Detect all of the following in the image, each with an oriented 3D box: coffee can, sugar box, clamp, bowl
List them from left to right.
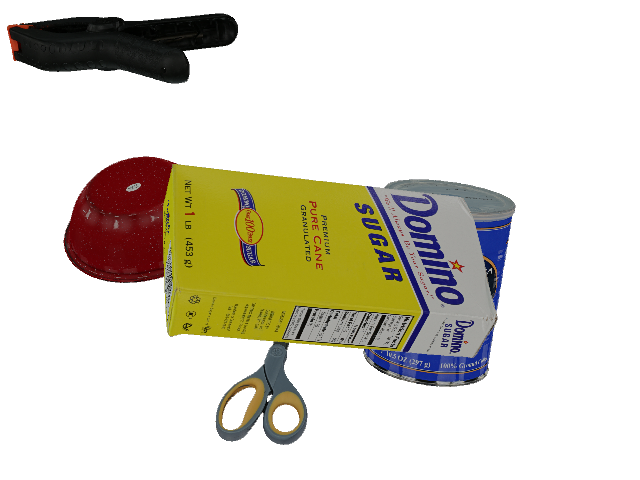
[{"bbox_3d":[-0.149,-0.150,0.804,0.172,0.039,0.120,10,22,21],"label":"clamp"},{"bbox_3d":[-0.176,-0.032,1.035,0.162,0.055,0.162,-5,41,4],"label":"bowl"},{"bbox_3d":[0.003,0.011,0.589,0.176,0.093,0.048,3,-41,-13],"label":"sugar box"},{"bbox_3d":[0.093,0.031,0.849,0.103,0.140,0.103,6,16,-2],"label":"coffee can"}]

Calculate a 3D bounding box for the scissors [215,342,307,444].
[{"bbox_3d":[-0.030,0.128,1.067,0.096,0.016,0.201,22,50,20],"label":"scissors"}]
